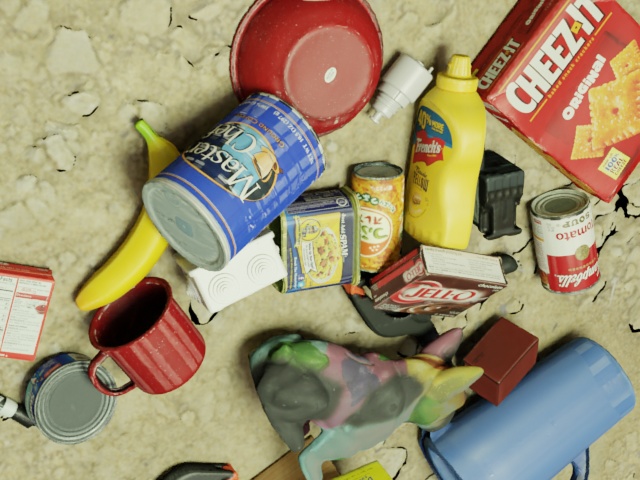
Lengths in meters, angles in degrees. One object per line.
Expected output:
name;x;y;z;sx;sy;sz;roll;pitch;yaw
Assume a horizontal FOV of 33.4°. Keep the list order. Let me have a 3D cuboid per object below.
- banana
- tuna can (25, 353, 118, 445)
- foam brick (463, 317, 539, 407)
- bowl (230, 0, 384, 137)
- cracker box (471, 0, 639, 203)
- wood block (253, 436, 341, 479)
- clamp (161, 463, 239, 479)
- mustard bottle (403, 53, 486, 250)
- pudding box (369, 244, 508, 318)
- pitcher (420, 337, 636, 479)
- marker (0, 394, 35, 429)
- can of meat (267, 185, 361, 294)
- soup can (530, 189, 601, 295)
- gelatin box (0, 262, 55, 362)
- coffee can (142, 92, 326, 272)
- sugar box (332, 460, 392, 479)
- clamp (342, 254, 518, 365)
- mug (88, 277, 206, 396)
banana;-0.172;-0.015;1.018;0.069;0.037;0.198;19;102;-9
tuna can;-0.245;0.155;1.048;0.085;0.034;0.086;-10;108;-33
foam brick;0.206;0.138;1.222;0.078;0.053;0.051;-43;148;-24
bowl;-0.001;-0.165;1.015;0.161;0.055;0.162;-9;116;-20
cracker box;0.277;-0.164;1.131;0.213;0.072;0.164;34;95;-31
wood block;-0.056;0.327;1.185;0.206;0.090;0.090;-37;122;-6
clamp;-0.165;0.302;1.155;0.171;0.039;0.120;-19;119;-16
mustard bottle;0.128;-0.092;1.080;0.058;0.096;0.192;-1;112;-21
pudding box;0.121;0.044;1.097;0.113;0.039;0.090;6;152;-34
pitcher;0.253;0.231;1.258;0.242;0.145;0.149;-34;136;-11
marker;-0.323;0.151;1.030;0.121;0.020;0.020;36;94;-32
can of meat;-0.007;0.001;1.085;0.083;0.057;0.102;-9;115;-19
soup can;0.277;0.002;1.206;0.068;0.069;0.102;-22;118;-14
gelatin box;-0.295;0.065;0.999;0.073;0.030;0.089;11;107;-26
coffee can;-0.077;-0.054;0.975;0.140;0.103;0.102;-45;125;-27
sugar box;0.041;0.331;1.151;0.093;0.048;0.176;-20;119;-16
clamp;0.118;0.062;1.178;0.209;0.036;0.164;24;100;-33
mug;-0.172;0.104;1.035;0.117;0.093;0.081;-45;128;-16
